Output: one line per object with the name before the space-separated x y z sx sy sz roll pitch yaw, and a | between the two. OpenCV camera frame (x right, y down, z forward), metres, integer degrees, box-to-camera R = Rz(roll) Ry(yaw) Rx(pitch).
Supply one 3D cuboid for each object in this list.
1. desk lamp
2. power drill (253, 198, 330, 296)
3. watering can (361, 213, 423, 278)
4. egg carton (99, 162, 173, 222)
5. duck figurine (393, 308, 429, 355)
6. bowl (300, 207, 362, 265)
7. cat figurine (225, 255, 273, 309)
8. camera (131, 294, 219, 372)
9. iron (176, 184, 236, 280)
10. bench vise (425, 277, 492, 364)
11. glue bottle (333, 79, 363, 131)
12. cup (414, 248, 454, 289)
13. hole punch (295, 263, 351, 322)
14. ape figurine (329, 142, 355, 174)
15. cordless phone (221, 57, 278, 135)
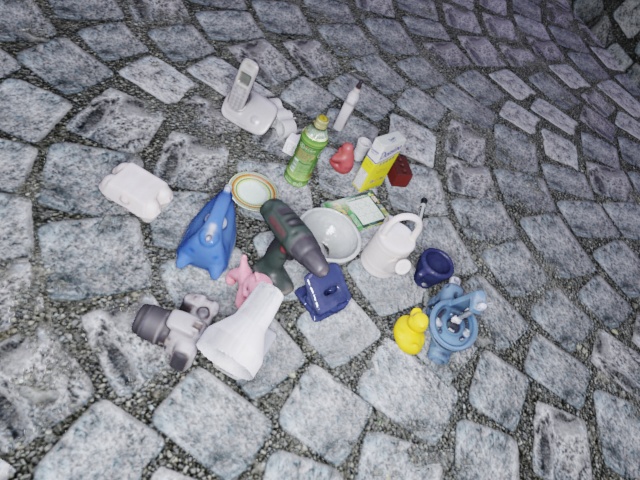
desk lamp | -0.146 0.183 1.090 0.118 0.213 0.203 32 47 2
power drill | -0.071 0.033 1.248 0.076 0.208 0.229 -16 62 -33
watering can | 0.185 0.008 1.398 0.101 0.194 0.172 -11 59 -31
egg carton | -0.415 -0.109 1.294 0.150 0.069 0.107 30 47 0
duck figurine | 0.220 0.207 1.329 0.078 0.086 0.104 15 49 -14
bowl | 0.013 0.005 1.401 0.168 0.074 0.167 13 50 -15
cat figurine | -0.145 0.091 1.229 0.067 0.117 0.127 -12 60 -32
camera | -0.284 0.160 1.120 0.137 0.100 0.143 25 47 -5
iron | -0.232 -0.045 1.281 0.119 0.141 0.258 19 48 -10
bench vise | 0.309 0.155 1.321 0.122 0.219 0.207 8 51 -19
glue bottle | 0.090 -0.406 1.697 0.037 0.173 0.078 27 47 -3
cup | 0.269 0.086 1.443 0.118 0.095 0.091 -27 68 -38
hole punch | 0.015 0.117 1.301 0.109 0.091 0.101 -23 66 -36
ape figurine | 0.069 -0.237 1.608 0.078 0.092 0.076 -8 57 -30
cordless phone | -0.178 -0.388 1.549 0.147 0.185 0.094 28 47 -2
